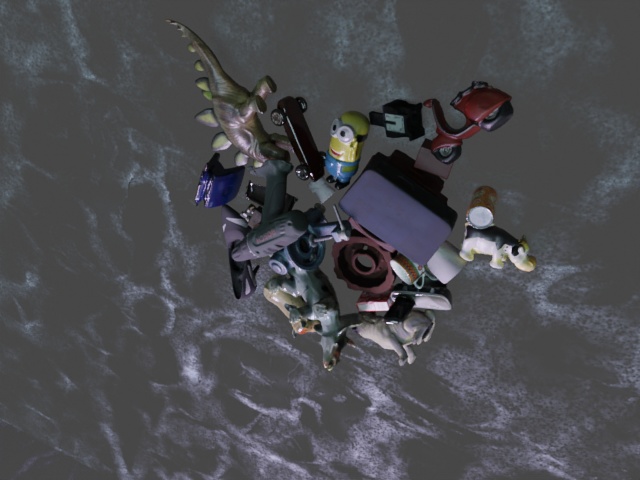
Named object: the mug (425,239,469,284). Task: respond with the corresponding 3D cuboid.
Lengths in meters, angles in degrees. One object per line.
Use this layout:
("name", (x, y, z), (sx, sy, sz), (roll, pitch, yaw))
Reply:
("mug", (0.276, 0.042, 1.264), (0.107, 0.081, 0.109), (47, 143, 4))

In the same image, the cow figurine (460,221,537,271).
("cow figurine", (0.399, 0.009, 1.187), (0.168, 0.068, 0.098), (14, 120, 16))

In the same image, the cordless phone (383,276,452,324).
("cordless phone", (0.232, 0.155, 1.278), (0.147, 0.184, 0.088), (4, 109, 24))

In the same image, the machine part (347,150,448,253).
("machine part", (0.169, -0.084, 1.221), (0.201, 0.087, 0.201), (34, 130, 1))

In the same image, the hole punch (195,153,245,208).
("hole punch", (-0.256, -0.144, 1.370), (0.092, 0.116, 0.142), (26, 129, -3))

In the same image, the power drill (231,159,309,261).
("power drill", (-0.124, -0.067, 1.200), (0.086, 0.207, 0.232), (20, 156, -41))

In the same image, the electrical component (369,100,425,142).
("electrical component", (0.161, -0.253, 1.133), (0.119, 0.048, 0.074), (21, 132, 50))

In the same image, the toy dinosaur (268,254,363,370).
("toy dinosaur", (-0.024, 0.129, 1.407), (0.131, 0.192, 0.405), (-40, 64, 21))

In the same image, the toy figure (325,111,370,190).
("toy figure", (0.058, -0.203, 1.201), (0.082, 0.089, 0.180), (23, 136, 15))

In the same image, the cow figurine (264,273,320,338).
("cow figurine", (-0.073, 0.179, 1.480), (0.195, 0.127, 0.085), (41, 132, -1))

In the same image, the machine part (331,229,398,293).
("machine part", (0.115, 0.051, 1.354), (0.180, 0.056, 0.179), (13, 124, 19))

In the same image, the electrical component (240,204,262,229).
("electrical component", (-0.161, -0.054, 1.421), (0.102, 0.045, 0.078), (40, 127, -3))

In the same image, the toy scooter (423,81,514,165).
("toy scooter", (0.280, -0.251, 1.066), (0.184, 0.075, 0.135), (-38, 76, 27))

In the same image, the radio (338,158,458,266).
("radio", (0.167, -0.061, 1.137), (0.229, 0.073, 0.131), (35, 128, -1))

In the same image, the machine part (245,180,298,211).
("machine part", (-0.129, -0.102, 1.368), (0.139, 0.039, 0.084), (27, 102, 14))

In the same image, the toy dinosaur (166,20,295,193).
("toy dinosaur", (-0.192, -0.297, 1.240), (0.199, 0.105, 0.470), (-9, 117, 30))

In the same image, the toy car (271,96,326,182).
("toy car", (-0.045, -0.228, 1.225), (0.053, 0.089, 0.202), (0, 123, 43))

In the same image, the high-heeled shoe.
("high-heeled shoe", (-0.234, 0.038, 1.452), (0.086, 0.145, 0.248), (-12, 116, 30))

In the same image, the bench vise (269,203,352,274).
("bench vise", (-0.008, -0.012, 1.247), (0.241, 0.224, 0.128), (-12, 113, 47))

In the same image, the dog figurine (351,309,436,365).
("dog figurine", (0.190, 0.213, 1.409), (0.191, 0.121, 0.172), (37, 89, 27))
